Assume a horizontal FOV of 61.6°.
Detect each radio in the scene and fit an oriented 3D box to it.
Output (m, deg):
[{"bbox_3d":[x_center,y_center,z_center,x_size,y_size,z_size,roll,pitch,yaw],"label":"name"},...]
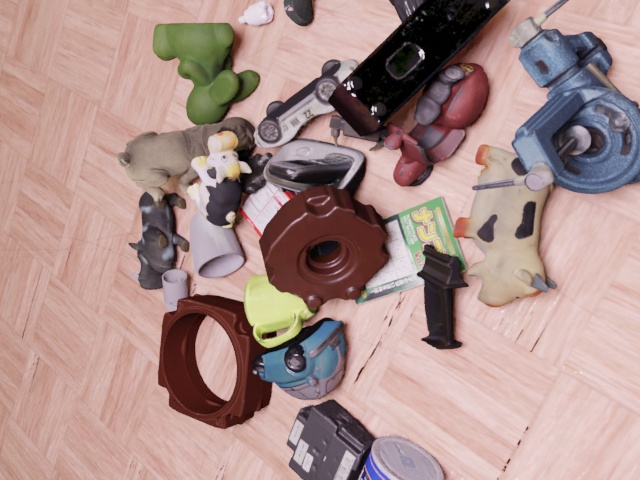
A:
[{"bbox_3d":[0.114,-0.230,0.660,0.073,0.131,0.229,44,98,-8],"label":"radio"}]

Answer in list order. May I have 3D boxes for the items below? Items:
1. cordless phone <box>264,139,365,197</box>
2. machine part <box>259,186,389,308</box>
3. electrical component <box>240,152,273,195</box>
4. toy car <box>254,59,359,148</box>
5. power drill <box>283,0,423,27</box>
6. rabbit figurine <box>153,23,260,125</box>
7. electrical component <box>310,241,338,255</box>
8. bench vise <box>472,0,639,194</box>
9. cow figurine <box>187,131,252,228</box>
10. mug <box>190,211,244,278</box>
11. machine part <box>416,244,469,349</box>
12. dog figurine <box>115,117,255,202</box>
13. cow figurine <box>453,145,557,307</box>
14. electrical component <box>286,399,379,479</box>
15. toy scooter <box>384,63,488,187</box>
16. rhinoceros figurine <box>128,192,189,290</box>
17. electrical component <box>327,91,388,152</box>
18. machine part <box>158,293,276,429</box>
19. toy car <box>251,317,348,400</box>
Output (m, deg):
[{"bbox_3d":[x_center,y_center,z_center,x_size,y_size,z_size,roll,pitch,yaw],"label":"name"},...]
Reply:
[{"bbox_3d":[-0.035,-0.099,0.764,0.147,0.184,0.088,18,105,30],"label":"cordless phone"},{"bbox_3d":[0.007,0.013,0.734,0.179,0.179,0.056,-48,32,23],"label":"machine part"},{"bbox_3d":[-0.109,-0.105,0.875,0.094,0.021,0.063,-23,51,46],"label":"electrical component"},{"bbox_3d":[-0.022,-0.204,0.818,0.202,0.073,0.056,-28,121,29],"label":"toy car"},{"bbox_3d":[0.045,-0.379,0.772,0.207,0.086,0.232,-9,91,36],"label":"power drill"},{"bbox_3d":[-0.183,-0.278,0.915,0.159,0.121,0.170,11,115,24],"label":"rabbit figurine"},{"bbox_3d":[-0.002,-0.002,0.812,0.119,0.047,0.075,-26,74,42],"label":"electrical component"},{"bbox_3d":[0.258,-0.130,0.562,0.129,0.240,0.223,-19,106,51],"label":"bench vise"},{"bbox_3d":[-0.153,-0.088,0.838,0.098,0.068,0.167,59,149,18],"label":"cow figurine"},{"bbox_3d":[-0.188,0.007,0.929,0.109,0.081,0.107,-44,56,42],"label":"mug"},{"bbox_3d":[0.160,0.080,0.709,0.084,0.039,0.138,26,124,60],"label":"machine part"},{"bbox_3d":[-0.219,-0.154,0.890,0.191,0.172,0.121,-22,90,37],"label":"dog figurine"},{"bbox_3d":[0.235,-0.012,0.660,0.127,0.085,0.194,17,96,33],"label":"cow figurine"},{"bbox_3d":[0.013,0.312,0.810,0.134,0.058,0.114,32,105,35],"label":"electrical component"},{"bbox_3d":[0.139,-0.150,0.685,0.075,0.135,0.183,41,109,26],"label":"toy scooter"},{"bbox_3d":[-0.307,-0.002,0.998,0.112,0.073,0.190,2,92,30],"label":"rhinoceros figurine"},{"bbox_3d":[0.058,-0.167,0.762,0.102,0.045,0.078,6,96,1],"label":"electrical component"},{"bbox_3d":[-0.181,0.202,0.916,0.202,0.087,0.200,9,95,30],"label":"machine part"},{"bbox_3d":[-0.021,0.191,0.810,0.162,0.109,0.103,-28,94,38],"label":"toy car"}]
